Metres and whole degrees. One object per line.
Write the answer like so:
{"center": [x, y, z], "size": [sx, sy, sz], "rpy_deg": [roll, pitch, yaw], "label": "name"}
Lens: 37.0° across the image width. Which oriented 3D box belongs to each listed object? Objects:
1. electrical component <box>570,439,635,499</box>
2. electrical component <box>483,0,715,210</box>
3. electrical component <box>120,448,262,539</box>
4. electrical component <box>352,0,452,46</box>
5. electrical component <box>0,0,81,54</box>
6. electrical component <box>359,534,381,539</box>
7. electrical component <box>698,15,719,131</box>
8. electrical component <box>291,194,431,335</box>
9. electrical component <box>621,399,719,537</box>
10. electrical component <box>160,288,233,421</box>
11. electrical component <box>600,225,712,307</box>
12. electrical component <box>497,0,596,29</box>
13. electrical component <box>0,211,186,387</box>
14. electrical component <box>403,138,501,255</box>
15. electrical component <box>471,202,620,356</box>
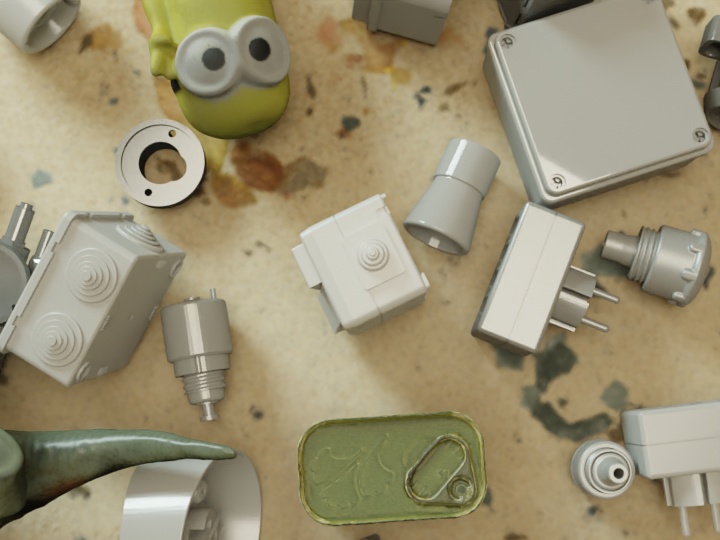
{"center": [0.144, 0.117, 0.629], "size": [0.035, 0.061, 0.035], "rpy_deg": [0, 83, 0], "label": "electrical component"}
{"center": [0.143, -0.103, 0.659], "size": [0.109, 0.056, 0.108], "rpy_deg": [-18, 83, -2], "label": "electrical component"}
{"center": [-0.096, 0.151, 0.610], "size": [0.064, 0.099, 0.099], "rpy_deg": [-1, 83, 6], "label": "electrical component"}
{"center": [0.037, -0.205, 0.662], "size": [0.057, 0.078, 0.113], "rpy_deg": [15, 83, -1], "label": "electrical component"}
{"center": [-0.209, -0.169, 0.670], "size": [0.047, 0.055, 0.055], "rpy_deg": [43, 85, 2], "label": "electrical component"}
{"center": [-0.014, 0.206, 0.625], "size": [0.083, 0.047, 0.075], "rpy_deg": [-21, 83, -2], "label": "electrical component"}
{"center": [0.245, -0.116, 0.661], "size": [0.078, 0.058, 0.057], "rpy_deg": [18, 81, 3], "label": "electrical component"}
{"center": [0.000, 0.000, 0.627], "size": [0.061, 0.096, 0.061], "rpy_deg": [-26, 83, -1], "label": "electrical component"}
{"center": [0.197, 0.118, 0.636], "size": [0.066, 0.047, 0.076], "rpy_deg": [-7, 83, -1], "label": "electrical component"}
{"center": [-0.096, 0.052, 0.649], "size": [0.040, 0.040, 0.078], "rpy_deg": [-10, 83, -1], "label": "electrical component"}
{"center": [0.179, -0.007, 0.654], "size": [0.062, 0.048, 0.048], "rpy_deg": [17, 83, 9], "label": "electrical component"}
{"center": [0.116, -0.190, 0.650], "size": [0.061, 0.096, 0.061], "rpy_deg": [-20, 84, -5], "label": "electrical component"}
{"center": [-0.151, 0.016, 0.620], "size": [0.048, 0.100, 0.099], "rpy_deg": [31, 97, 7], "label": "electrical component"}
{"center": [0.059, -0.047, 0.661], "size": [0.044, 0.044, 0.065], "rpy_deg": [25, 79, 3], "label": "electrical component"}
{"center": [0.118, 0.013, 0.649], "size": [0.076, 0.047, 0.083], "rpy_deg": [22, 83, 3], "label": "electrical component"}
